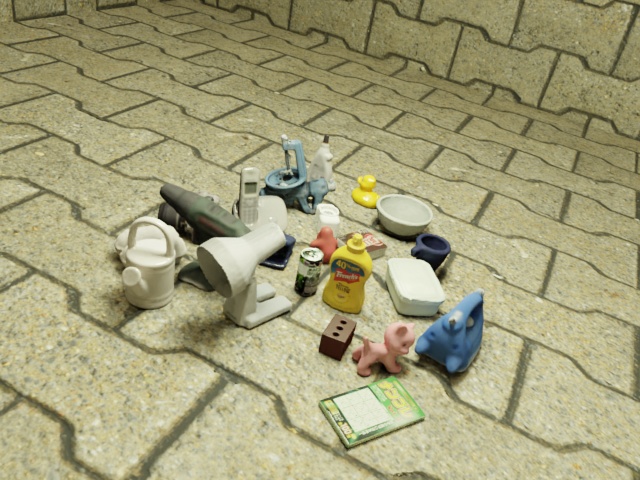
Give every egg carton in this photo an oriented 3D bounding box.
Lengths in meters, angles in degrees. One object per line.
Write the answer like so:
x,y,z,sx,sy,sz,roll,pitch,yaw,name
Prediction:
-0.390,0.018,1.322,0.151,0.069,0.107,-13,40,-33,egg carton

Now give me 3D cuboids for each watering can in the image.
-0.349,0.044,1.180,0.101,0.194,0.172,2,34,-15,watering can

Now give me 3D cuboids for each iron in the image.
0.312,0.173,1.251,0.118,0.141,0.259,28,36,23,iron

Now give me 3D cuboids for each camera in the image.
-0.332,-0.072,1.451,0.137,0.101,0.143,9,33,-4,camera

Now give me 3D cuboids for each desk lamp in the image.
-0.152,0.071,1.185,0.204,0.213,0.117,-21,45,-40,desk lamp

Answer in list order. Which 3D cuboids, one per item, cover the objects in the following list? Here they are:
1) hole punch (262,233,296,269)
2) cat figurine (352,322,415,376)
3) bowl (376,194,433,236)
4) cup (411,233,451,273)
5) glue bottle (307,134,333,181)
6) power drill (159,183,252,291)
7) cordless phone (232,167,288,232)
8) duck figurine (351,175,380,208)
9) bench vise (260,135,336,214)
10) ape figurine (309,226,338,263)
-0.118,0.004,1.415,0.108,0.091,0.101,15,33,4,hole punch
0.138,0.209,1.160,0.128,0.118,0.067,-2,35,-20,cat figurine
0.236,-0.061,1.647,0.167,0.075,0.167,9,33,-5,bowl
0.272,0.046,1.476,0.118,0.095,0.091,-12,40,-33,cup
0.008,-0.245,1.762,0.078,0.173,0.037,27,35,22,glue bottle
-0.258,0.000,1.263,0.229,0.208,0.076,21,33,13,power drill
-0.150,-0.103,1.479,0.148,0.185,0.094,-9,38,-29,cordless phone
0.148,-0.154,1.751,0.078,0.086,0.104,-19,44,-39,duck figurine
-0.059,-0.191,1.613,0.208,0.220,0.121,-4,36,-24,bench vise
0.013,0.005,1.455,0.078,0.092,0.076,1,34,-16,ape figurine
